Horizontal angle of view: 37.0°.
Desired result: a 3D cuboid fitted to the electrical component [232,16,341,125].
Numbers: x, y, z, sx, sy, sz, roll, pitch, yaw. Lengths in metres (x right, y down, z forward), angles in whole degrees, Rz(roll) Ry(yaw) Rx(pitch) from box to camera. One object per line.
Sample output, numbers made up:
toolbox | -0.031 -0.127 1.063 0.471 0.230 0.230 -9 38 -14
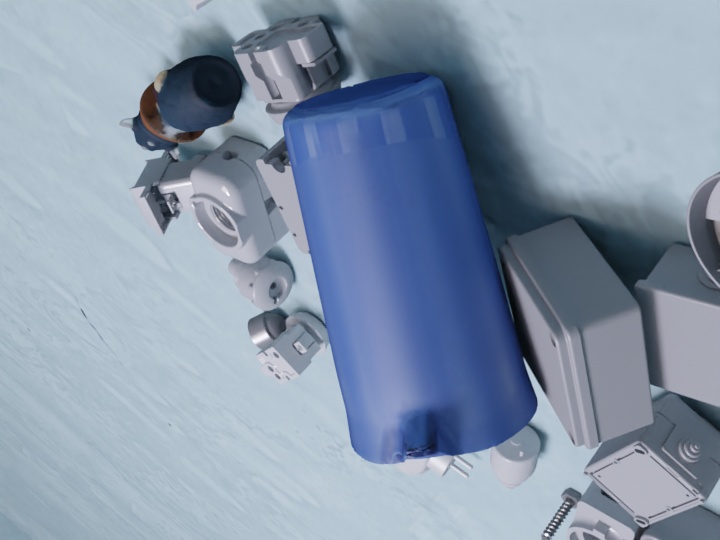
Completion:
electrical component | -0.047 -0.138 0.750 0.078 0.058 0.057 6 130 45

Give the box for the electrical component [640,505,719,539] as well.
electrical component | 0.261 0.242 0.854 0.078 0.057 0.113 26 145 26

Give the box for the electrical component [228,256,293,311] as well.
electrical component | -0.096 0.006 0.993 0.062 0.048 0.048 26 145 38

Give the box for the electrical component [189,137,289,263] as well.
electrical component | -0.103 -0.056 0.910 0.054 0.059 0.095 21 142 32

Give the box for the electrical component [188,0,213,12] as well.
electrical component | -0.058 -0.208 0.615 0.079 0.121 0.063 -6 121 52

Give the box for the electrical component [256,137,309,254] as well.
electrical component | -0.029 -0.062 0.820 0.050 0.055 0.089 10 135 43

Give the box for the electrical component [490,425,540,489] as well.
electrical component | 0.132 0.164 0.924 0.040 0.040 0.078 29 146 23

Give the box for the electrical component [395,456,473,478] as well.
electrical component | 0.070 0.164 0.992 0.079 0.043 0.077 34 148 15

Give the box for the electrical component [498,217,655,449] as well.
electrical component | 0.141 0.040 0.702 0.108 0.056 0.108 -113 4 -52

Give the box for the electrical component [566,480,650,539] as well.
electrical component | 0.205 0.208 0.879 0.050 0.055 0.089 27 145 25

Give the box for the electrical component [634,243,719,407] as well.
electrical component | 0.222 0.037 0.659 0.100 0.048 0.099 17 140 37

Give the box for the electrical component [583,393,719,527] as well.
electrical component | 0.217 0.132 0.767 0.062 0.061 0.096 42 149 3

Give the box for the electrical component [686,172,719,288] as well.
electrical component | 0.225 -0.018 0.570 0.099 0.064 0.099 28 134 33

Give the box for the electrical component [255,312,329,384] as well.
electrical component | -0.061 0.073 1.020 0.048 0.055 0.066 48 149 -7

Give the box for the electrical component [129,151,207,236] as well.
electrical component | -0.160 -0.072 0.943 0.064 0.081 0.042 -9 127 19
